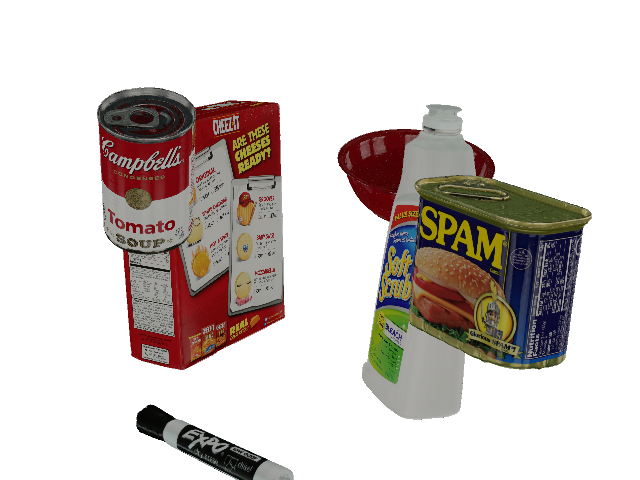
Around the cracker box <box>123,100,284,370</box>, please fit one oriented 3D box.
[{"bbox_3d":[-0.105,-0.011,0.970,0.072,0.214,0.163,7,17,31],"label":"cracker box"}]

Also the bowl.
[{"bbox_3d":[0.097,-0.059,1.106,0.162,0.055,0.162,2,29,-2],"label":"bowl"}]

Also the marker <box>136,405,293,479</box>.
[{"bbox_3d":[-0.067,0.124,0.637,0.121,0.020,0.020,16,10,38],"label":"marker"}]

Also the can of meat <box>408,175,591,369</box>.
[{"bbox_3d":[0.095,0.016,0.591,0.057,0.084,0.102,-8,20,-33],"label":"can of meat"}]

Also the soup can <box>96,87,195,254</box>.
[{"bbox_3d":[-0.125,-0.049,0.767,0.068,0.102,0.068,4,38,-3],"label":"soup can"}]

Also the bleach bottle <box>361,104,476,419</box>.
[{"bbox_3d":[0.085,0.014,0.876,0.068,0.251,0.103,-2,17,-19],"label":"bleach bottle"}]
